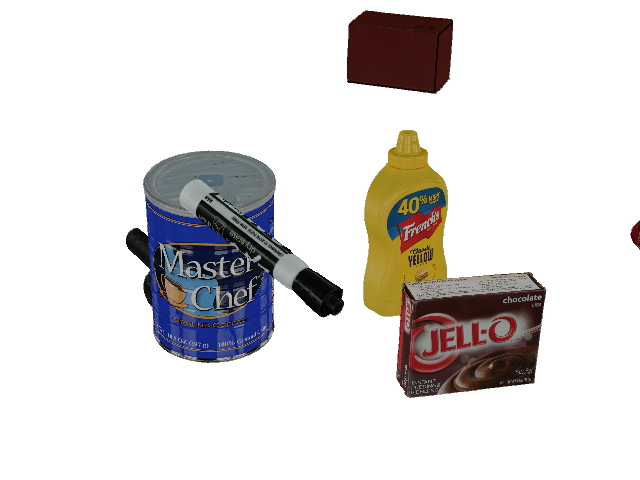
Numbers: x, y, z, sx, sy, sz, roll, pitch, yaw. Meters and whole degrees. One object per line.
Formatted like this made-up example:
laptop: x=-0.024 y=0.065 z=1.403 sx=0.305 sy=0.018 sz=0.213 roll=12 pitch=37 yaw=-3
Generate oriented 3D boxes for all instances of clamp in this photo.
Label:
clamp: x=-0.129 y=0.030 z=1.081 sx=0.120 sy=0.039 sz=0.171 roll=-11 pitch=34 yaw=-11

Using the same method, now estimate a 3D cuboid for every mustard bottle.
mustard bottle: x=0.090 y=-0.021 z=1.112 sx=0.096 sy=0.192 sz=0.058 roll=-15 pitch=26 yaw=-30

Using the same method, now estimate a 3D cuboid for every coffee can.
coffee can: x=-0.088 y=0.012 z=0.862 sx=0.103 sy=0.140 sz=0.103 roll=1 pitch=31 yaw=-1

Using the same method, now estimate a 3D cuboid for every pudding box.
pudding box: x=0.120 y=0.075 z=0.861 sx=0.113 sy=0.090 sz=0.039 roll=-6 pitch=28 yaw=-13

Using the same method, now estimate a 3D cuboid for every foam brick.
foam brick: x=0.065 y=-0.156 z=0.882 sx=0.078 sy=0.051 sz=0.053 roll=10 pitch=26 yaw=17

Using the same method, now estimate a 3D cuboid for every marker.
marker: x=-0.033 y=0.004 z=0.590 sx=0.121 sy=0.020 sz=0.020 roll=37 pitch=20 yaw=28

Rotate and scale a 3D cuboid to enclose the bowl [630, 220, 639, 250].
bowl: x=0.406 y=0.019 z=1.115 sx=0.162 sy=0.055 sz=0.162 roll=-3 pitch=23 yaw=1
